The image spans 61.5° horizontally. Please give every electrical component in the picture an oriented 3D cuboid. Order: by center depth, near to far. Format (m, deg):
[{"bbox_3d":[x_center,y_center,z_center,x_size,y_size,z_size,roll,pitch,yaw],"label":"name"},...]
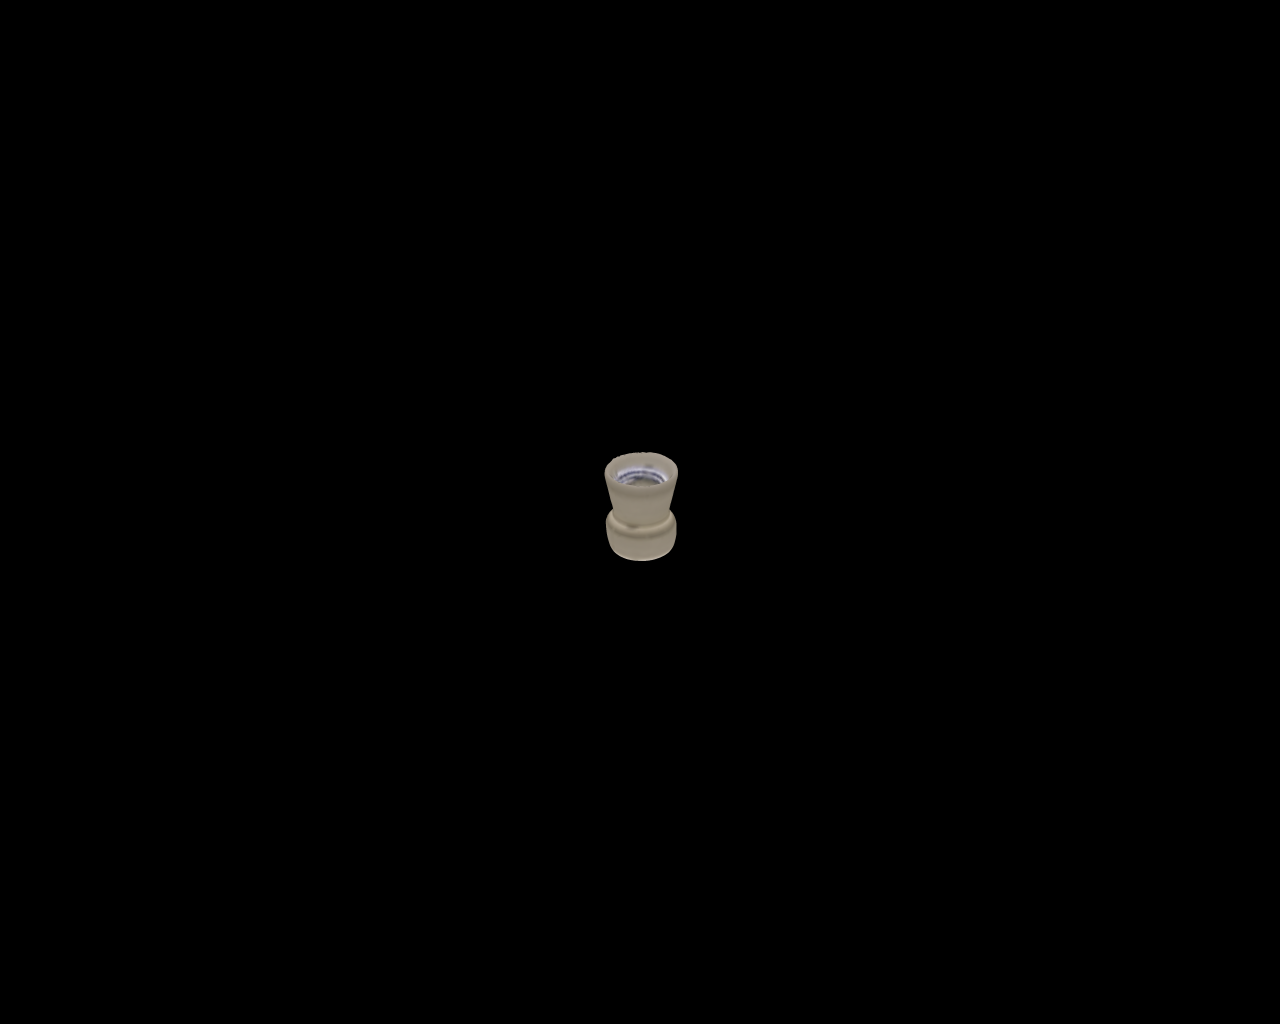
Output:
[{"bbox_3d":[0.001,-0.003,0.650,0.045,0.055,0.045,0,31,0],"label":"electrical component"}]
